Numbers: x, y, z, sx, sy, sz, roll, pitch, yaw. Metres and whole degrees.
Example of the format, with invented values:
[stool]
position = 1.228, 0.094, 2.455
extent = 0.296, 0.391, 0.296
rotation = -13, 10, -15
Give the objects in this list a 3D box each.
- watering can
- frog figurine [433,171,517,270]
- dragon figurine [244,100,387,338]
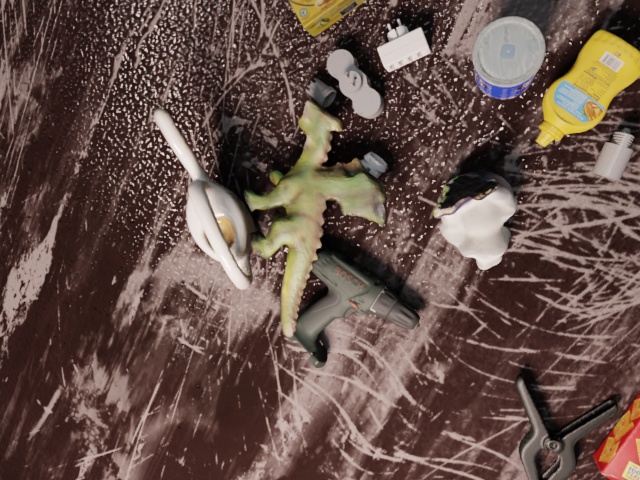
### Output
[watering can]
position = -0.201, -0.070, 0.965
extent = 0.104, 0.223, 0.349
rotation = -25, 85, 0
[frog figurine]
position = 0.278, -0.035, 0.889
extent = 0.137, 0.125, 0.157
rotation = -36, 120, 10
[dragon figurine]
position = 0.003, -0.047, 0.927
extent = 0.241, 0.122, 0.413
rotation = -15, 83, 23
